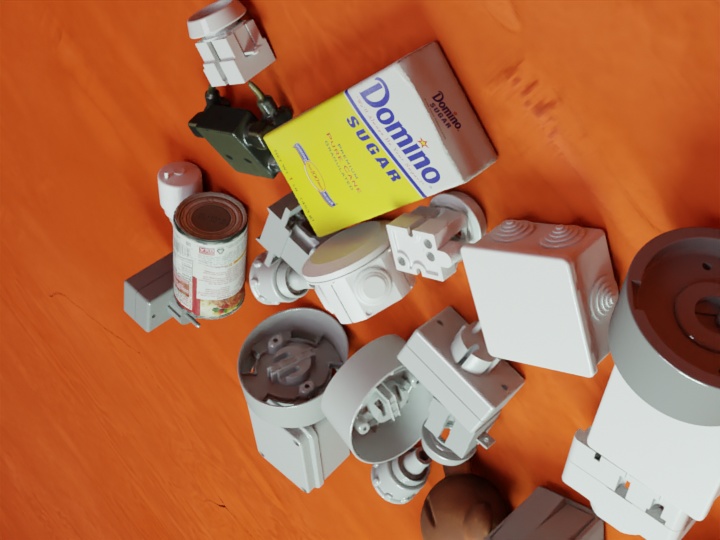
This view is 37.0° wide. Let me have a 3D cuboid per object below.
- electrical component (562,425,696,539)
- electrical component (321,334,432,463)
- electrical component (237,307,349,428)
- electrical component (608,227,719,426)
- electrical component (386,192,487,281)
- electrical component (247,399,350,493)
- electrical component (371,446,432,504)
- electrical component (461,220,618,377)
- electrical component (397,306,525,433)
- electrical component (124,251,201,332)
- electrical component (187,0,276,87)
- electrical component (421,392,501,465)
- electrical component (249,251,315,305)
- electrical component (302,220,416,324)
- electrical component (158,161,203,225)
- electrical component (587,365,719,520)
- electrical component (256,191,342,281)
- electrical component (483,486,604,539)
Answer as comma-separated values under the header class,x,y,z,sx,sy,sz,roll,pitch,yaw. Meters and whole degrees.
class,x,y,z,sx,sy,sz,roll,pitch,yaw
electrical component,0.192,0.144,0.744,0.089,0.050,0.055,33,139,28
electrical component,0.019,0.104,0.877,0.064,0.099,0.099,43,144,26
electrical component,-0.059,0.088,0.958,0.099,0.099,0.064,35,147,26
electrical component,0.193,0.036,0.607,0.108,0.108,0.060,41,149,19
electrical component,0.056,-0.025,0.758,0.066,0.055,0.048,15,129,43
electrical component,-0.058,0.151,1.024,0.078,0.057,0.113,35,151,26
electrical component,0.042,0.177,0.956,0.048,0.048,0.062,49,138,8
electrical component,0.124,0.016,0.718,0.100,0.048,0.099,9,125,46
electrical component,0.084,0.064,0.809,0.083,0.047,0.075,45,135,13
electrical component,-0.175,0.027,1.052,0.076,0.083,0.047,40,143,21
electrical component,-0.102,-0.176,0.829,0.066,0.048,0.055,5,130,48
electrical component,0.078,0.125,0.870,0.066,0.048,0.055,40,135,20
electrical component,-0.062,0.007,0.937,0.062,0.048,0.048,1,119,42
electrical component,0.000,0.000,0.826,0.080,0.080,0.051,-3,121,51
electrical component,-0.166,-0.065,1.002,0.040,0.040,0.078,33,140,28
electrical component,0.203,0.094,0.681,0.100,0.048,0.099,34,133,30
electrical component,-0.046,-0.027,0.890,0.064,0.042,0.081,45,145,13
electrical component,0.138,0.219,0.831,0.062,0.096,0.061,19,129,40
